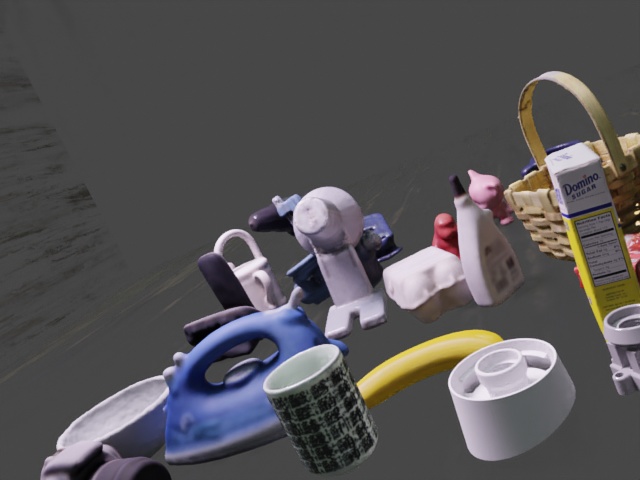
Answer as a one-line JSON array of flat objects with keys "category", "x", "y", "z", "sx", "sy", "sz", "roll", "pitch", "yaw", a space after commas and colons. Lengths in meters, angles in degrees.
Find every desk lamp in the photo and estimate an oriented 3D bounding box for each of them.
[{"category": "desk lamp", "x": 0.027, "y": 0.022, "z": 0.913, "sx": 0.118, "sy": 0.214, "sz": 0.203, "roll": -23, "pitch": 10, "yaw": 9}]

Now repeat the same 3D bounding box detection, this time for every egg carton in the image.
[{"category": "egg carton", "x": 0.151, "y": 0.062, "z": 0.820, "sx": 0.107, "sy": 0.069, "sz": 0.150, "roll": -26, "pitch": 10, "yaw": -5}]

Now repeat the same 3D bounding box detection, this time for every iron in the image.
[{"category": "iron", "x": -0.097, "y": 0.163, "z": 0.681, "sx": 0.258, "sy": 0.141, "sz": 0.118, "roll": -24, "pitch": 10, "yaw": 4}]

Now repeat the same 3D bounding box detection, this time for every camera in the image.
[{"category": "camera", "x": -0.232, "y": 0.266, "z": 0.585, "sx": 0.136, "sy": 0.101, "sz": 0.143, "roll": -19, "pitch": 11, "yaw": 30}]

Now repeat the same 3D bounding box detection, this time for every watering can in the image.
[{"category": "watering can", "x": -0.147, "y": 0.074, "z": 1.124, "sx": 0.172, "sy": 0.194, "sz": 0.101, "roll": -17, "pitch": 12, "yaw": 38}]

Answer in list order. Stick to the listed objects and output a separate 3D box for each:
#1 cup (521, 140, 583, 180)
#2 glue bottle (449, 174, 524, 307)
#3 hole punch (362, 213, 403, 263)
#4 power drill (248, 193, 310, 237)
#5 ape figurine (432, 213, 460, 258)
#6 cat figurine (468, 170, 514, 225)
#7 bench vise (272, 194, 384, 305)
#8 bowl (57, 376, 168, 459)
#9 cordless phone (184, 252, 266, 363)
[{"category": "cup", "x": 0.416, "y": -0.109, "z": 1.004, "sx": 0.118, "sy": 0.095, "sz": 0.091, "roll": -26, "pitch": 10, "yaw": -7}, {"category": "glue bottle", "x": 0.203, "y": -0.005, "z": 0.736, "sx": 0.078, "sy": 0.173, "sz": 0.037, "roll": -31, "pitch": 12, "yaw": -31}, {"category": "hole punch", "x": 0.104, "y": 0.001, "z": 1.205, "sx": 0.108, "sy": 0.091, "sz": 0.101, "roll": -25, "pitch": 10, "yaw": 1}, {"category": "power drill", "x": -0.019, "y": 0.004, "z": 1.138, "sx": 0.075, "sy": 0.208, "sz": 0.230, "roll": -15, "pitch": 14, "yaw": 45}, {"category": "ape figurine", "x": 0.211, "y": 0.001, "z": 0.929, "sx": 0.077, "sy": 0.092, "sz": 0.076, "roll": -24, "pitch": 10, "yaw": 8}, {"category": "cat figurine", "x": 0.308, "y": -0.082, "z": 1.056, "sx": 0.067, "sy": 0.118, "sz": 0.128, "roll": -21, "pitch": 10, "yaw": 19}, {"category": "bench vise", "x": 0.012, "y": 0.000, "z": 1.046, "sx": 0.207, "sy": 0.220, "sz": 0.121, "roll": -22, "pitch": 10, "yaw": 18}, {"category": "bowl", "x": -0.255, "y": 0.257, "z": 0.767, "sx": 0.167, "sy": 0.075, "sz": 0.167, "roll": -24, "pitch": 10, "yaw": 5}, {"category": "cordless phone", "x": -0.186, "y": 0.117, "z": 1.019, "sx": 0.147, "sy": 0.185, "sz": 0.094, "roll": -21, "pitch": 10, "yaw": 20}]
